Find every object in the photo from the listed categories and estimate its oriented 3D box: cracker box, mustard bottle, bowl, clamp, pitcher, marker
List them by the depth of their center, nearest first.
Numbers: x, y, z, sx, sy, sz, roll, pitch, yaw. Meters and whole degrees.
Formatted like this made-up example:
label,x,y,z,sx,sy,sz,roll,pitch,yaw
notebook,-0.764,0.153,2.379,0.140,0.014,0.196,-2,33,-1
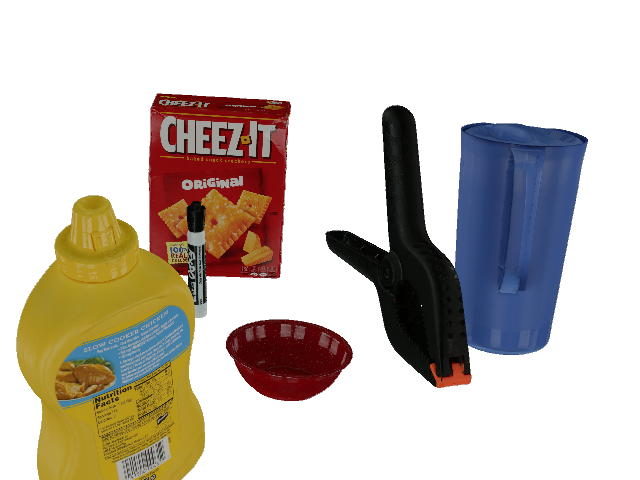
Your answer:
label,x,y,z,sx,sy,sz,roll,pitch,yaw
mustard bottle,-0.112,0.060,0.570,0.096,0.192,0.058,-23,43,-30
clamp,0.066,0.013,0.809,0.036,0.165,0.210,-5,47,-24
marker,-0.121,0.019,1.042,0.020,0.121,0.020,1,24,-1
pitcher,0.206,-0.001,1.152,0.148,0.243,0.145,-9,20,-38
cracker box,-0.124,-0.063,1.295,0.164,0.214,0.072,3,22,-2
bowl,-0.041,0.159,1.361,0.162,0.055,0.162,5,21,-2
